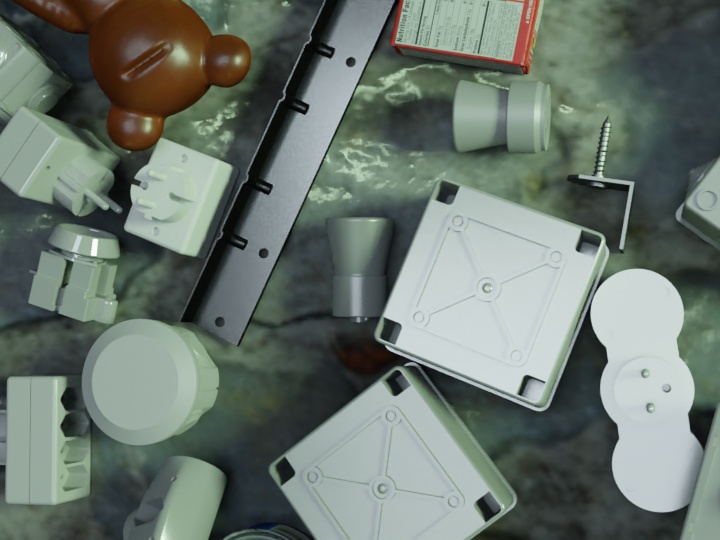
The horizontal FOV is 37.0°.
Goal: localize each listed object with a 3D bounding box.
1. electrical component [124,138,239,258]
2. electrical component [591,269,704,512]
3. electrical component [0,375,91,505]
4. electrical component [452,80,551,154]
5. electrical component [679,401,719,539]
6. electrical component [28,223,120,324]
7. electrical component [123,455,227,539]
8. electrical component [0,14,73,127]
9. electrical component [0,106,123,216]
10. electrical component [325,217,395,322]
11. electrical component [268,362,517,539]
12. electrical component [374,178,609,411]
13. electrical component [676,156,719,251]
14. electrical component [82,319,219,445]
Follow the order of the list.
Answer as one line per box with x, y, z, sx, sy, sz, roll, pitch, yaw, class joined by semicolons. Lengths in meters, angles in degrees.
-0.123;-0.048;0.697;0.047;0.077;0.065;22;92;15;electrical component
0.164;0.068;0.613;0.052;0.074;0.138;-8;84;14;electrical component
-0.227;0.113;0.728;0.076;0.047;0.083;-2;85;15;electrical component
0.087;-0.094;0.660;0.055;0.045;0.045;3;87;15;electrical component
0.214;0.121;0.584;0.048;0.100;0.099;16;90;28;electrical component
-0.190;0.000;0.728;0.066;0.048;0.055;17;98;15;electrical component
-0.127;0.167;0.692;0.079;0.043;0.077;-27;37;47;electrical component
-0.241;-0.135;0.734;0.051;0.080;0.080;-45;77;3;electrical component
-0.189;-0.061;0.712;0.076;0.083;0.047;37;96;14;electrical component
0.000;0.000;0.680;0.044;0.044;0.065;0;91;15;electrical component
0.020;0.130;0.656;0.109;0.056;0.108;-39;77;9;electrical component
0.079;0.015;0.644;0.109;0.056;0.108;21;86;16;electrical component
0.243;-0.043;0.612;0.100;0.048;0.099;38;94;16;electrical component
-0.136;0.073;0.705;0.080;0.051;0.080;-1;86;15;electrical component
